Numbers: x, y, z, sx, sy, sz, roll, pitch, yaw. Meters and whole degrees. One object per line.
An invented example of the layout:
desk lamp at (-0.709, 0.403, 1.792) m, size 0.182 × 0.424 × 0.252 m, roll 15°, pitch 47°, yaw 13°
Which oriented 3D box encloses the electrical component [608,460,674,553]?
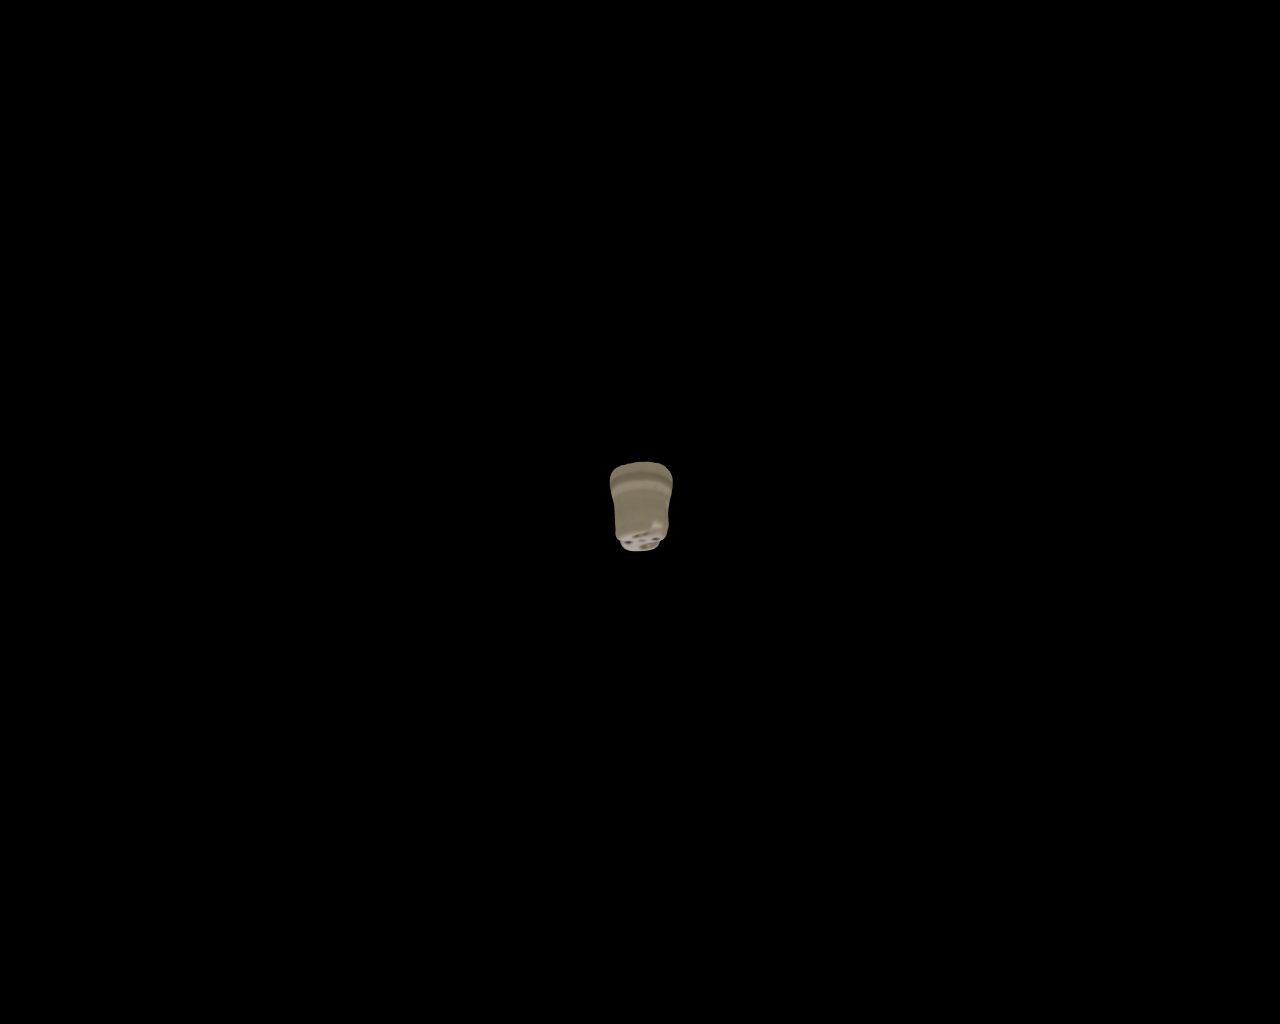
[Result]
electrical component at (0.001, -0.003, 0.650) m, size 0.040 × 0.046 × 0.040 m, roll 0°, pitch -24°, yaw 0°
